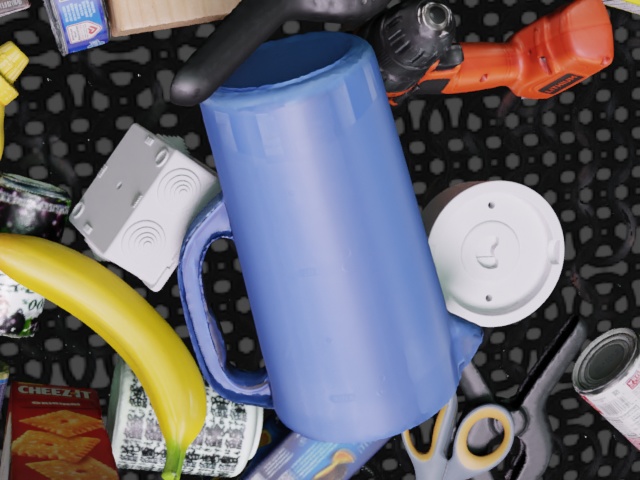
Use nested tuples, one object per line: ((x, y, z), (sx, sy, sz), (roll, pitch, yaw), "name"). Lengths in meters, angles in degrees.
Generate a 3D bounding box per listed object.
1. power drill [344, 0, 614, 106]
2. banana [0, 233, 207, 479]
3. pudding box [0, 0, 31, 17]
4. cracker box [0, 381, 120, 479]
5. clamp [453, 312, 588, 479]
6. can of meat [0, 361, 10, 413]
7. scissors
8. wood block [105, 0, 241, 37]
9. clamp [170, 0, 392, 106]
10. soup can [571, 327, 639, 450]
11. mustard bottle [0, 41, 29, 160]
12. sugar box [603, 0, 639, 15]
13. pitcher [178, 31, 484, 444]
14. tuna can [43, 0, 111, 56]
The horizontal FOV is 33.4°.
((0.101, -0.128, 0.727), (0.187, 0.185, 0.057), (-8, 86, -20), "power drill")
((-0.134, 0.061, 0.696), (0.198, 0.069, 0.037), (49, 127, 1), "banana")
((-0.257, -0.180, 0.696), (0.113, 0.039, 0.090), (-18, 102, -11), "pudding box")
((-0.175, 0.199, 0.683), (0.072, 0.214, 0.164), (8, 97, -16), "cracker box")
((0.156, 0.132, 0.841), (0.120, 0.039, 0.171), (-6, 103, 6), "clamp")
((-0.269, 0.118, 0.730), (0.102, 0.057, 0.084), (13, 93, -16), "can of meat")
((0.100, 0.202, 0.834), (0.096, 0.016, 0.202), (3, 103, 9), "scissors")
((-0.110, -0.244, 0.696), (0.090, 0.091, 0.206), (-12, 101, -12), "wood block")
((-0.023, -0.153, 0.631), (0.209, 0.036, 0.164), (-10, 60, -19), "clamp")
((0.259, 0.126, 0.854), (0.102, 0.068, 0.068), (42, 87, -15), "soup can")
((-0.268, -0.060, 0.702), (0.191, 0.058, 0.096), (-44, 108, -4), "mustard bottle")
((0.250, -0.220, 0.812), (0.176, 0.048, 0.093), (13, 95, -11), "sugar box")
((-0.004, 0.001, 0.678), (0.149, 0.145, 0.243), (-35, 123, -34), "pitcher")
((-0.165, -0.166, 0.697), (0.033, 0.086, 0.086), (-18, 102, -13), "tuna can")
